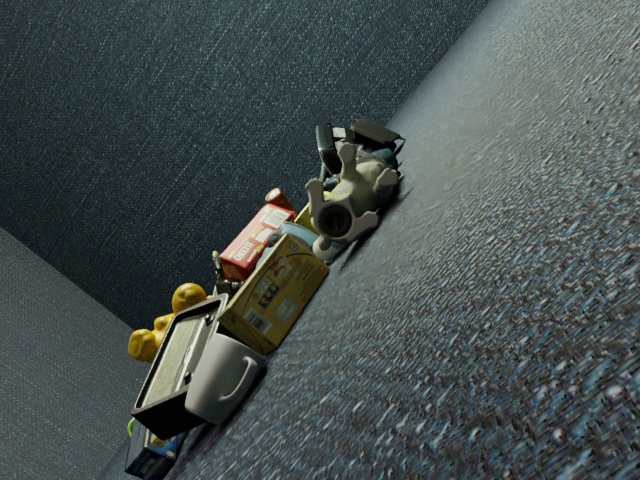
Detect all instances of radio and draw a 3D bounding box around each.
[{"bbox_3d":[-0.199,0.193,0.865,0.131,0.073,0.230,-25,29,19],"label":"radio"}]

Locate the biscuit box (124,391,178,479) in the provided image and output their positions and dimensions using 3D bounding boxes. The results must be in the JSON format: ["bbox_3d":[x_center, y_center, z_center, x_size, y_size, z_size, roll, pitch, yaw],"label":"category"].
[{"bbox_3d":[-0.285,0.317,0.935,0.063,0.059,0.203,-50,23,13],"label":"biscuit box"}]

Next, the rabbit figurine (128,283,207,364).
[{"bbox_3d":[-0.264,0.168,1.054,0.173,0.122,0.162,-70,-19,3],"label":"rabbit figurine"}]

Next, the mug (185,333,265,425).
[{"bbox_3d":[-0.127,0.193,0.723,0.110,0.080,0.107,2,58,51],"label":"mug"}]

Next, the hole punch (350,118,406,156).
[{"bbox_3d":[0.127,-0.234,1.325,0.116,0.142,0.092,-43,-28,-56],"label":"hole punch"}]

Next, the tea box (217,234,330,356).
[{"bbox_3d":[-0.071,0.084,0.848,0.169,0.098,0.068,-52,5,-37],"label":"tea box"}]

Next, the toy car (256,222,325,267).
[{"bbox_3d":[-0.056,0.057,0.992,0.161,0.109,0.103,-63,-17,-7],"label":"toy car"}]

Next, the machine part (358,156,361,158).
[{"bbox_3d":[0.065,-0.106,1.199,0.179,0.056,0.179,-53,-3,-4],"label":"machine part"}]

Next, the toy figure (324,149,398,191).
[{"bbox_3d":[0.082,-0.132,1.084,0.154,0.058,0.064,-28,-15,-5],"label":"toy figure"}]

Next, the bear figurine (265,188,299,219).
[{"bbox_3d":[-0.131,-0.005,1.233,0.196,0.120,0.131,-31,-37,3],"label":"bear figurine"}]

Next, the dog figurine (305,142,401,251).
[{"bbox_3d":[0.060,-0.061,0.873,0.172,0.121,0.190,-47,-9,8],"label":"dog figurine"}]

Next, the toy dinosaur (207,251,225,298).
[{"bbox_3d":[-0.257,0.204,1.497,0.192,0.131,0.404,-98,20,-57],"label":"toy dinosaur"}]

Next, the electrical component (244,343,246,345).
[{"bbox_3d":[-0.162,0.178,1.007,0.134,0.058,0.115,-20,24,24],"label":"electrical component"}]

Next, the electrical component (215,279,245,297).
[{"bbox_3d":[-0.171,0.114,0.998,0.045,0.078,0.102,-18,12,-41],"label":"electrical component"}]

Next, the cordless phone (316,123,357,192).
[{"bbox_3d":[0.019,-0.168,1.275,0.147,0.089,0.184,-96,16,-49],"label":"cordless phone"}]
